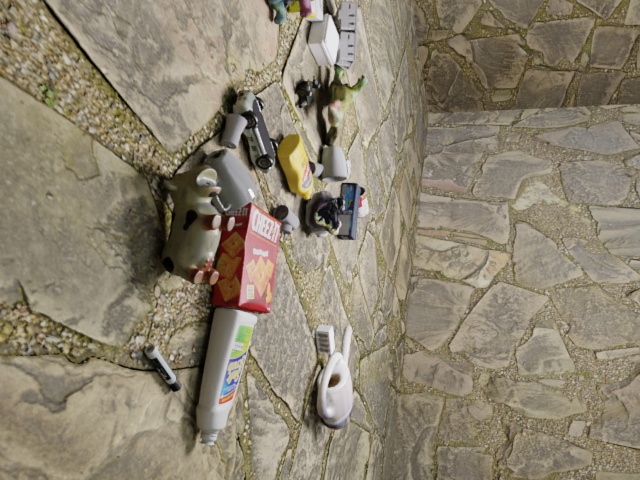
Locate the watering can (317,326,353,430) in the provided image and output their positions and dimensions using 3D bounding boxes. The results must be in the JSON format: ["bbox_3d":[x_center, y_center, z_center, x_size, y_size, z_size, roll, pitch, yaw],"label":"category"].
[{"bbox_3d":[0.061,0.455,1.674,0.354,0.104,0.220,-53,141,-58],"label":"watering can"}]

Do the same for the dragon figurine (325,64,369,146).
[{"bbox_3d":[0.057,-0.418,1.651,0.412,0.122,0.242,-72,-177,-83],"label":"dragon figurine"}]

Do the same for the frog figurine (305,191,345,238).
[{"bbox_3d":[0.005,-0.077,1.538,0.159,0.123,0.137,-172,-107,-73],"label":"frog figurine"}]
